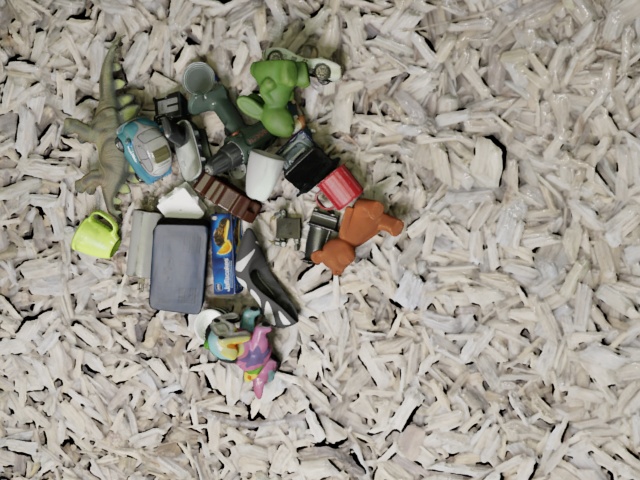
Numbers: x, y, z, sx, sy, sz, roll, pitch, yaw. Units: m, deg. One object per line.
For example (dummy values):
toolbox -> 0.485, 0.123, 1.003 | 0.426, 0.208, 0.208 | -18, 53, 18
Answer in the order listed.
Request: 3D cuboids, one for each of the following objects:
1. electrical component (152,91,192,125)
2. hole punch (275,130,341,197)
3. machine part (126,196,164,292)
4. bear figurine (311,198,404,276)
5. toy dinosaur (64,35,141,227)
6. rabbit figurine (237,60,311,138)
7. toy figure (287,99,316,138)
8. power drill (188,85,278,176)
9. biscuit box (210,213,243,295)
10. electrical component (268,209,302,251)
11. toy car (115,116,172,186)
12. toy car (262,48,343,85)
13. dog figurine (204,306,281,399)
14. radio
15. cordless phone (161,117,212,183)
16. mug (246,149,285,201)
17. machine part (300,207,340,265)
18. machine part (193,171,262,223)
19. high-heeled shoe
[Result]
electrical component -> -0.352, -0.324, 1.336 | 0.119, 0.047, 0.075 | -7, 75, 10
hole punch -> -0.040, -0.187, 1.292 | 0.142, 0.115, 0.092 | -44, 53, 6
machine part -> -0.442, 0.009, 1.356 | 0.079, 0.079, 0.243 | 7, 94, 6
bear figurine -> 0.081, 0.000, 1.264 | 0.120, 0.132, 0.196 | 39, 83, -33
toy dinosaur -> -0.521, -0.263, 1.344 | 0.199, 0.105, 0.470 | -4, 101, -1
rabbit figurine -> -0.108, -0.320, 1.227 | 0.159, 0.121, 0.170 | 3, 105, 13
toy figure -> -0.074, -0.296, 1.311 | 0.154, 0.058, 0.064 | 54, 137, 1
power drill -> -0.224, -0.266, 1.271 | 0.232, 0.086, 0.207 | -31, 67, -33
biscuit box -> -0.231, 0.034, 1.337 | 0.063, 0.059, 0.202 | -2, 92, 14
electrical component -> -0.085, -0.026, 1.328 | 0.078, 0.045, 0.102 | 7, 93, 8
toy car -> -0.401, -0.207, 1.264 | 0.109, 0.103, 0.161 | -34, 119, -33
toy car -> -0.043, -0.420, 1.291 | 0.202, 0.073, 0.056 | 18, 98, 5
dog figurine -> -0.182, 0.284, 1.289 | 0.191, 0.109, 0.219 | -14, 120, -32
radio -> -0.344, 0.062, 1.316 | 0.131, 0.073, 0.229 | 5, 103, -10
cordless phone -> -0.324, -0.218, 1.278 | 0.089, 0.184, 0.146 | -14, 91, 3
mug -> -0.136, -0.149, 1.239 | 0.081, 0.110, 0.107 | 15, 103, -18
machine part -> -0.003, -0.004, 1.324 | 0.084, 0.039, 0.138 | 19, 93, 0
machine part -> -0.217, -0.105, 1.277 | 0.179, 0.179, 0.056 | 34, 94, 4
high-heeled shoe -> -0.123, 0.097, 1.308 | 0.145, 0.086, 0.248 | 7, 112, 26
